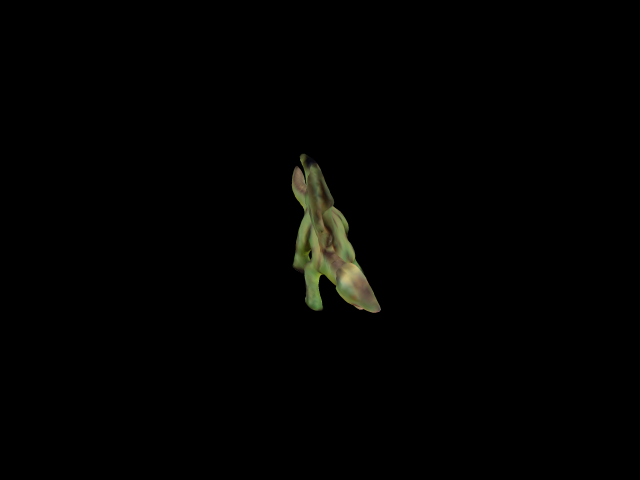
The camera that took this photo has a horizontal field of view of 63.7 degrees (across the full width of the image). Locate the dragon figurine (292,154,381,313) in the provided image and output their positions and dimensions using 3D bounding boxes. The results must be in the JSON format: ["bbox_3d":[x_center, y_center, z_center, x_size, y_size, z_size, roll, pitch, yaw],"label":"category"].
[{"bbox_3d":[0.003,-0.043,0.850,0.122,0.419,0.237,-15,-34,-11],"label":"dragon figurine"}]
